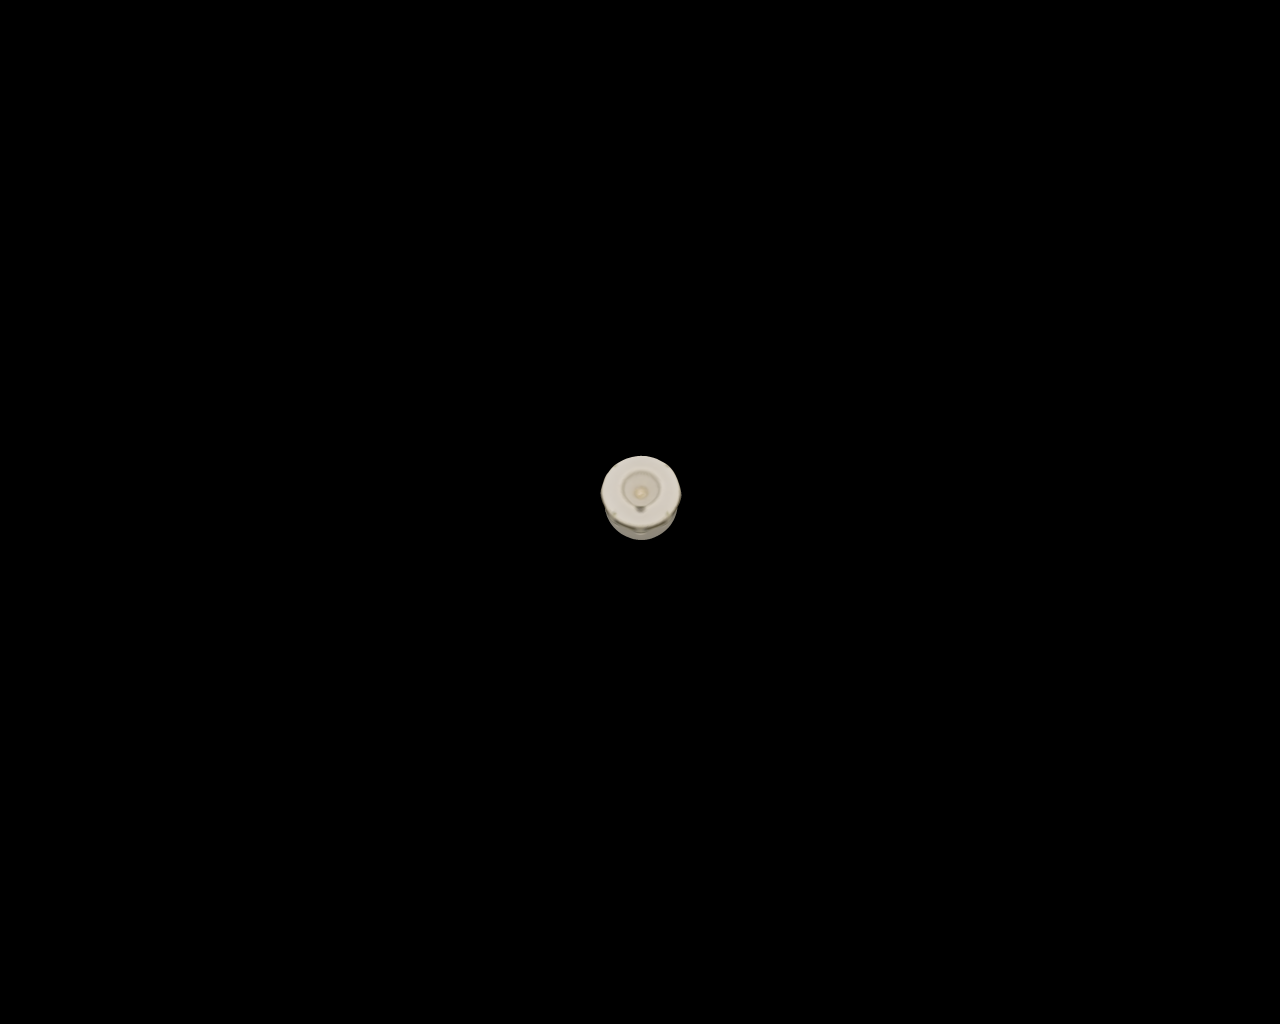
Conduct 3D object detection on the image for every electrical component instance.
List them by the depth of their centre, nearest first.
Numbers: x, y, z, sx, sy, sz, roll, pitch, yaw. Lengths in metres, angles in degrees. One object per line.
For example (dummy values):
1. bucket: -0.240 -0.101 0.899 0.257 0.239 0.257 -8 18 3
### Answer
1. electrical component: 0.001 -0.003 0.650 0.048 0.048 0.062 0 -23 0
